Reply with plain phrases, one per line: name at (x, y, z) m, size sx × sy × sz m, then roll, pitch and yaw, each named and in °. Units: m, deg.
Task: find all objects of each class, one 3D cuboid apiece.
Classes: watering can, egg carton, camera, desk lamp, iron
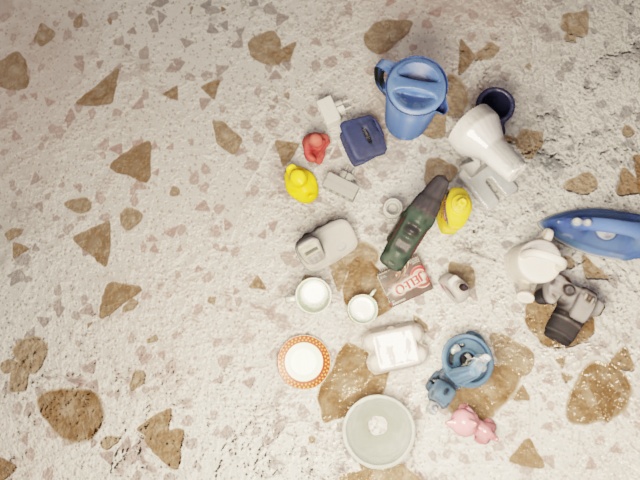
watering can at (0.491, 0.057, 1.295) m, size 0.101 × 0.194 × 0.173 m, roll 1°, pitch 84°, yaw 3°
egg carton at (0.177, 0.253, 1.349) m, size 0.150 × 0.069 × 0.107 m, roll -13°, pitch 84°, yaw 1°
camera at (0.567, 0.167, 1.327) m, size 0.143 × 0.101 × 0.137 m, roll 30°, pitch 86°, yaw 5°
desk lamp at (0.386, -0.189, 1.315) m, size 0.118 × 0.213 × 0.203 m, roll -38°, pitch 84°, yaw -2°
iron at (0.653, -0.025, 1.324) m, size 0.258 × 0.141 × 0.119 m, roll 8°, pitch 84°, yaw 3°

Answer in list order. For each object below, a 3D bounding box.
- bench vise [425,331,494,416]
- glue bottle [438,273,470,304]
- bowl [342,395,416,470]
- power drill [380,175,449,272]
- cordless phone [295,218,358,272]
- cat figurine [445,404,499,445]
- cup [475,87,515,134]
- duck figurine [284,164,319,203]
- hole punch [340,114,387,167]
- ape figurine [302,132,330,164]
bench vise at (0.318, 0.303, 1.263) m, size 0.121 × 0.220 × 0.207 m, roll 18°, pitch 85°, yaw 4°
glue bottle at (0.313, 0.109, 1.307) m, size 0.037 × 0.173 × 0.078 m, roll -41°, pitch 84°, yaw -2°
bowl at (0.134, 0.438, 1.329) m, size 0.167 × 0.075 × 0.167 m, roll 0°, pitch 84°, yaw 2°
power drill at (0.211, -0.033, 1.308) m, size 0.075 × 0.208 × 0.230 m, roll 30°, pitch 86°, yaw 5°
cordless phone at (0.012, 0.005, 1.323) m, size 0.147 × 0.185 × 0.094 m, roll -33°, pitch 83°, yaw -1°
cat figurine at (0.346, 0.423, 1.301) m, size 0.127 × 0.118 × 0.067 m, roll 29°, pitch 86°, yaw 5°
cup at (0.418, -0.299, 1.385) m, size 0.091 × 0.095 × 0.118 m, roll -14°, pitch 84°, yaw 1°
duck figurine at (-0.047, -0.141, 1.391) m, size 0.077 × 0.086 × 0.104 m, roll -35°, pitch 84°, yaw -1°
hole punch at (0.106, -0.249, 1.393) m, size 0.101 × 0.091 × 0.108 m, roll -25°, pitch 84°, yaw 0°
ape figurine at (-0.010, -0.233, 1.396) m, size 0.078 × 0.092 × 0.076 m, roll -34°, pitch 84°, yaw -1°
